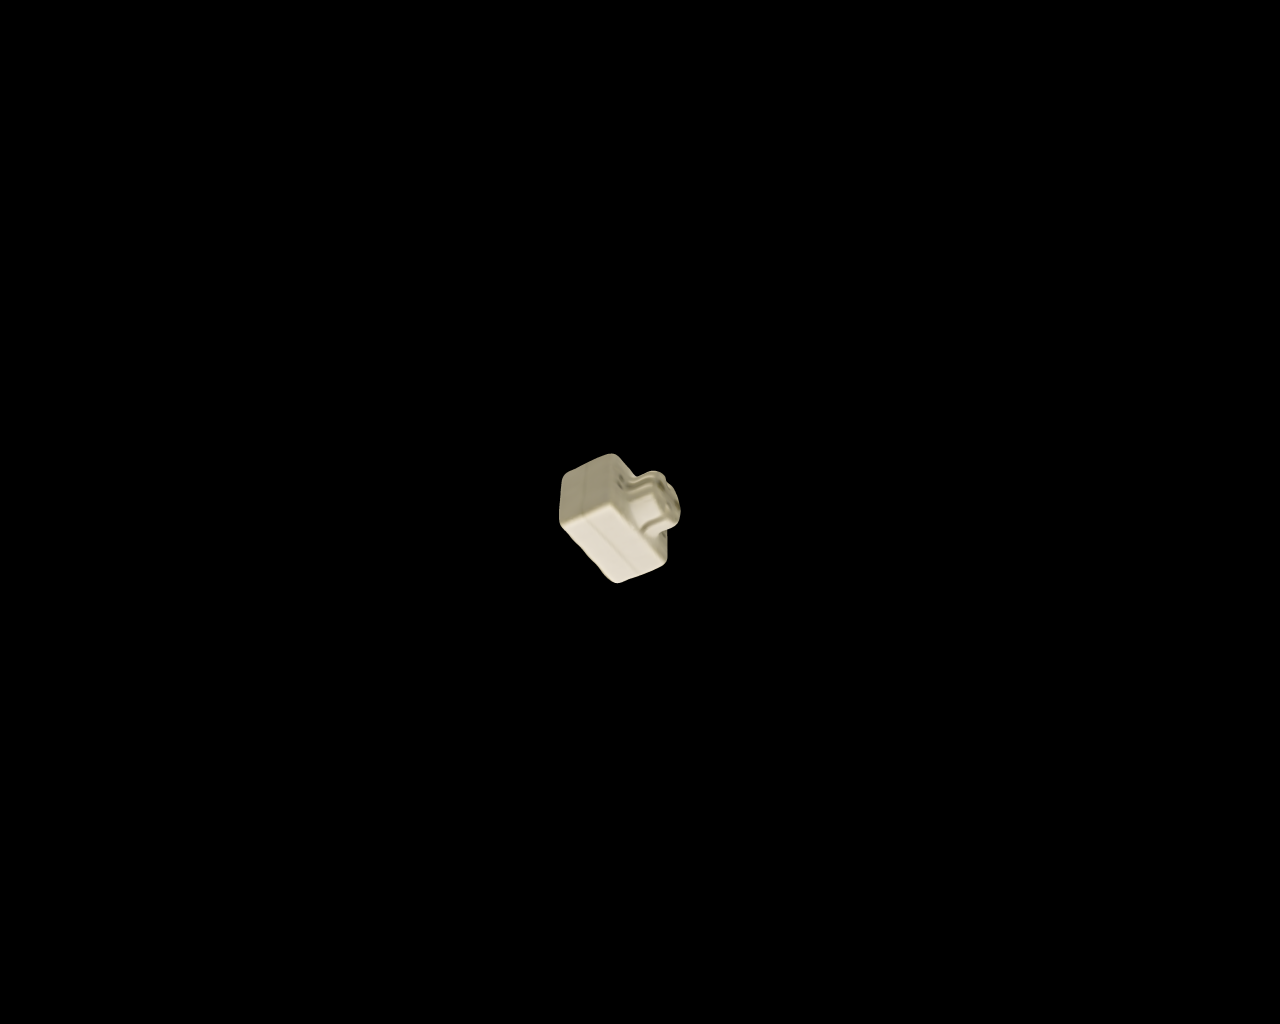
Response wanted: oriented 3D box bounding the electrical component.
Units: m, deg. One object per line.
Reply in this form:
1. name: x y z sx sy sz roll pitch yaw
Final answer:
1. electrical component: 0.001 -0.003 0.650 0.076 0.047 0.065 -24 -50 22
